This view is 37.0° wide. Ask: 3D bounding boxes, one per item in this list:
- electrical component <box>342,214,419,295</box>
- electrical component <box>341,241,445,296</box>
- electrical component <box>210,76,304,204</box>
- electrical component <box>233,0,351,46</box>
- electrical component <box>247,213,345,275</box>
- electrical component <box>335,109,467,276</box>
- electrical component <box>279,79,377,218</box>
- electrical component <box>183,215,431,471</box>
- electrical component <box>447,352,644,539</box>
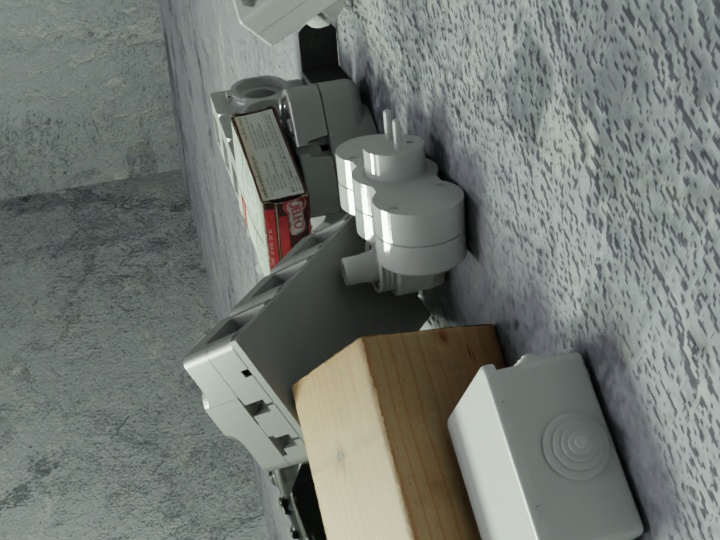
[{"bbox_3d":[0.015,-0.012,0.749,0.078,0.040,0.040,57,162,18],"label":"electrical component"},{"bbox_3d":[0.020,-0.005,0.673,0.043,0.062,0.043,168,90,-79],"label":"electrical component"},{"bbox_3d":[-0.079,-0.118,0.982,0.150,0.089,0.061,-116,19,-53],"label":"electrical component"},{"bbox_3d":[-0.035,-0.195,0.755,0.076,0.083,0.047,28,-141,-53],"label":"electrical component"},{"bbox_3d":[-0.041,-0.033,0.889,0.089,0.056,0.050,-38,55,34],"label":"electrical component"},{"bbox_3d":[0.021,-0.058,0.640,0.138,0.052,0.073,-122,24,-61],"label":"electrical component"},{"bbox_3d":[-0.021,-0.090,0.797,0.054,0.059,0.095,178,81,-79],"label":"electrical component"},{"bbox_3d":[-0.032,0.044,0.684,0.062,0.150,0.089,-24,107,42],"label":"electrical component"},{"bbox_3d":[0.082,0.093,0.493,0.099,0.048,0.099,104,152,-65],"label":"electrical component"}]
